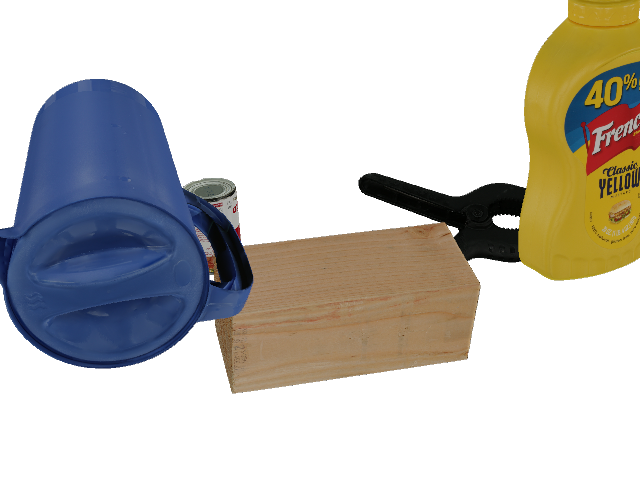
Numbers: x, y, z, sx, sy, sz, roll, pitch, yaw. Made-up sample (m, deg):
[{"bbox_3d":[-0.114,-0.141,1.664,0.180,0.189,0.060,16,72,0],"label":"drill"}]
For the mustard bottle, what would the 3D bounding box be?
[{"bbox_3d":[0.169,-0.075,0.653,0.096,0.192,0.058,-16,29,-22],"label":"mustard bottle"}]

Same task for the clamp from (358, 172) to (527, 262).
[{"bbox_3d":[0.149,-0.007,1.046,0.210,0.164,0.036,-2,-41,-5],"label":"clamp"}]

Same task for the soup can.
[{"bbox_3d":[-0.133,-0.018,1.310,0.068,0.102,0.068,-3,26,1],"label":"soup can"}]

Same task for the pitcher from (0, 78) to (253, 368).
[{"bbox_3d":[-0.151,-0.024,0.792,0.145,0.149,0.243,-26,33,3],"label":"pitcher"}]

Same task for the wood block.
[{"bbox_3d":[0.018,0.056,0.906,0.206,0.090,0.091,-7,38,-13],"label":"wood block"}]
